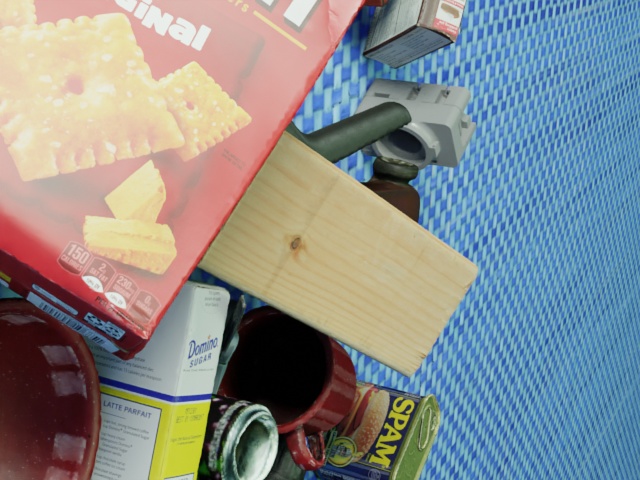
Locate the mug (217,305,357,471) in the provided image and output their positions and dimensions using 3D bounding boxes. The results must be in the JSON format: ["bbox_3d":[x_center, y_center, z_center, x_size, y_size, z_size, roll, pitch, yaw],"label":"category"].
[{"bbox_3d":[-0.018,0.112,0.783,0.081,0.093,0.117,41,29,-65],"label":"mug"}]

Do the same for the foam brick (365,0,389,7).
[{"bbox_3d":[0.030,-0.223,0.806,0.051,0.053,0.078,-55,145,-40],"label":"foam brick"}]

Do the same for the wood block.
[{"bbox_3d":[-0.004,0.001,0.671,0.205,0.090,0.091,32,90,-43],"label":"wood block"}]

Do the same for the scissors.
[{"bbox_3d":[-0.058,0.053,0.681,0.202,0.016,0.096,115,-10,-53],"label":"scissors"}]

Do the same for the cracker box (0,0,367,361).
[{"bbox_3d":[-0.092,-0.080,0.473,0.213,0.164,0.072,-59,-170,-19],"label":"cracker box"}]

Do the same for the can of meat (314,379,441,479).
[{"bbox_3d":[0.051,0.179,0.959,0.102,0.084,0.057,-63,149,-29],"label":"can of meat"}]

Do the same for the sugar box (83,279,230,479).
[{"bbox_3d":[-0.112,0.104,0.606,0.048,0.093,0.176,16,86,-63],"label":"sugar box"}]

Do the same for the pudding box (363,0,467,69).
[{"bbox_3d":[0.080,-0.194,0.861,0.114,0.039,0.090,172,-67,-71],"label":"pudding box"}]

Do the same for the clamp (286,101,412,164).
[{"bbox_3d":[-0.026,-0.029,0.727,0.209,0.036,0.164,7,97,-44],"label":"clamp"}]

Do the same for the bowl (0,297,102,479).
[{"bbox_3d":[-0.178,0.103,0.518,0.161,0.055,0.162,-32,127,-55],"label":"bowl"}]

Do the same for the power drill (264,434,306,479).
[{"bbox_3d":[-0.074,0.210,0.757,0.187,0.057,0.184,46,59,-58],"label":"power drill"}]
